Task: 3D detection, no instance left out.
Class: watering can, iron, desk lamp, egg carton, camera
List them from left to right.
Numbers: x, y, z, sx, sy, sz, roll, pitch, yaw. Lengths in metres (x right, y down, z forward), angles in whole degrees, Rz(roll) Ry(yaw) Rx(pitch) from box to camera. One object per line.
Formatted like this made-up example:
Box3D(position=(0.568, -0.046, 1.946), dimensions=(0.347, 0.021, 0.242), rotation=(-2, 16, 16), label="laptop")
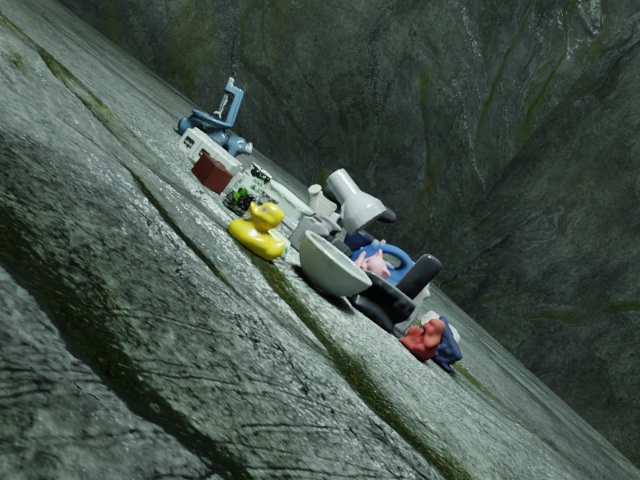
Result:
Box3D(position=(0.012, 0.005, 1.360), dimensions=(0.136, 0.100, 0.143), rotation=(40, 6, 10), label="camera")
Box3D(position=(0.022, -0.116, 1.833), dimensions=(0.100, 0.194, 0.173), rotation=(41, 7, 20), label="watering can")
Box3D(position=(0.042, -0.070, 1.538), dimensions=(0.203, 0.213, 0.118), rotation=(39, 6, 8), label="desk lamp")
Box3D(position=(0.195, 0.072, 1.725), dimensions=(0.259, 0.141, 0.118), rotation=(35, 7, -31), label="iron")
Box3D(position=(0.302, 0.240, 1.476), dimensions=(0.107, 0.069, 0.150), rotation=(39, 6, 4), label="egg carton")

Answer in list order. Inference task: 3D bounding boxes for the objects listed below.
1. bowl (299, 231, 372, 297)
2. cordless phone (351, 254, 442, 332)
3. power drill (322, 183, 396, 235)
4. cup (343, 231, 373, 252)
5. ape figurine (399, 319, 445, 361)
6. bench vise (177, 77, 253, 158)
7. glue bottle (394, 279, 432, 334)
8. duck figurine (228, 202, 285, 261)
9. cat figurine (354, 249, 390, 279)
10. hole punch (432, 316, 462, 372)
Box3D(position=(0.016, 0.059, 1.121), dimensions=(0.167, 0.074, 0.167), rotation=(38, 6, -5), label="bowl")
Box3D(position=(0.159, 0.087, 1.226), dimensions=(0.148, 0.185, 0.094), rotation=(37, 7, -17), label="cordless phone")
Box3D(position=(0.080, -0.056, 1.672), dimensions=(0.230, 0.208, 0.075), rotation=(37, 7, -18), label="power drill")
Box3D(position=(0.123, 0.019, 1.898), dimensions=(0.118, 0.095, 0.092), rotation=(39, 6, 0), label="cup")
Box3D(position=(0.224, 0.203, 1.201), dimensions=(0.076, 0.092, 0.078), rotation=(38, 6, -7), label="ape figurine")
Box3D(position=(-0.272, -0.342, 1.656), dimensions=(0.208, 0.219, 0.121), rotation=(35, 7, -31), label="bench vise")
Box3D(position=(0.213, 0.126, 1.306), dimensions=(0.078, 0.173, 0.037), rotation=(38, 6, -8), label="glue bottle")
Box3D(position=(-0.097, -0.022, 1.006), dimensions=(0.105, 0.086, 0.077), rotation=(37, 7, -12), label="duck figurine")
Box3D(position=(0.115, 0.071, 1.397), dimensions=(0.067, 0.117, 0.127), rotation=(35, 7, -27), label="cat figurine")
Box3D(position=(0.292, 0.239, 1.331), dimensions=(0.101, 0.091, 0.109), rotation=(39, 6, 8), label="hole punch")
